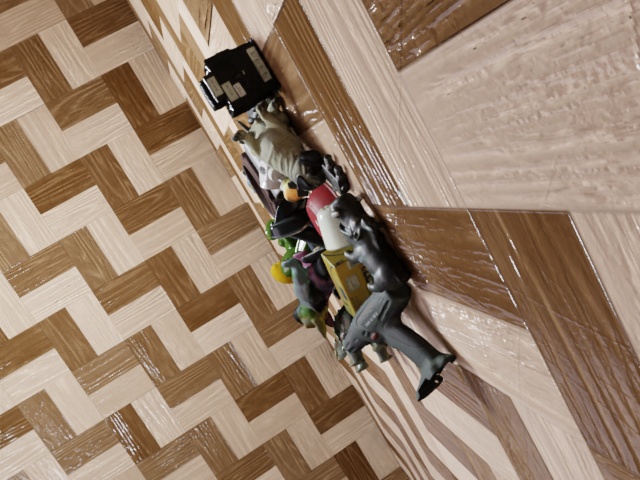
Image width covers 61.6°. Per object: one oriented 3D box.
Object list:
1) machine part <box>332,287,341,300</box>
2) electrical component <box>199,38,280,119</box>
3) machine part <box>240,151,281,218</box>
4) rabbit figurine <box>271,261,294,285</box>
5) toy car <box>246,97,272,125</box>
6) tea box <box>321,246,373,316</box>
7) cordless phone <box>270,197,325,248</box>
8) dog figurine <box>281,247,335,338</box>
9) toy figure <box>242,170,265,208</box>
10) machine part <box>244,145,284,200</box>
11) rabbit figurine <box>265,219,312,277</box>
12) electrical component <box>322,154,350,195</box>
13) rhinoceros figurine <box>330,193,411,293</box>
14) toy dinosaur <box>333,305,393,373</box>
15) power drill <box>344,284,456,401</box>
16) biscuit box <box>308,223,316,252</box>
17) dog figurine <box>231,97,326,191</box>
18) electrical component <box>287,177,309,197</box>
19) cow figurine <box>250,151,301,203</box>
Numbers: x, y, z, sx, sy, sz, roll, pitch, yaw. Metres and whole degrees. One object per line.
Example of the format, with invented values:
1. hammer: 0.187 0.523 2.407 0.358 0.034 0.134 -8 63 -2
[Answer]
1. machine part: 0.065 0.124 1.438 0.039 0.084 0.138 23 169 15
2. electrical component: -0.161 -0.305 1.030 0.115 0.134 0.058 61 170 0
3. machine part: -0.144 -0.162 1.548 0.201 0.087 0.201 55 172 16
4. rabbit figurine: -0.065 0.079 1.643 0.122 0.173 0.162 30 146 63
5. toy car: -0.140 -0.306 1.166 0.073 0.056 0.202 66 169 -3
6. tea box: 0.082 0.079 1.101 0.068 0.098 0.169 45 162 54
7. cordless phone: -0.014 -0.037 1.275 0.147 0.184 0.088 -63 -7 -61
8. dog figurine: 0.007 0.125 1.320 0.219 0.192 0.108 69 -160 -10
9. toy figure: -0.171 -0.164 1.704 0.180 0.082 0.089 49 -169 14
10. machine part: -0.123 -0.191 1.372 0.243 0.079 0.079 58 171 14
11. rabbit figurine: -0.061 0.017 1.501 0.121 0.159 0.170 22 -122 -46
12. electrical component: 0.031 -0.113 0.984 0.063 0.021 0.093 52 168 34
13. rhinoceros figurine: 0.082 0.006 0.937 0.190 0.073 0.112 57 172 8
14. toy dinosaur: 0.094 0.223 1.372 0.192 0.131 0.404 61 171 25
15. power drill: 0.146 0.199 1.020 0.207 0.086 0.231 49 138 31
16. biscuit box: -0.003 -0.004 1.391 0.202 0.059 0.063 59 172 -3
17. dog figurine: -0.061 -0.177 1.081 0.190 0.121 0.172 42 -155 -3
18. electrical component: -0.049 -0.139 1.167 0.102 0.045 0.078 -95 4 -46
19. cow figurine: -0.086 -0.166 1.257 0.167 0.068 0.098 60 -155 -1
